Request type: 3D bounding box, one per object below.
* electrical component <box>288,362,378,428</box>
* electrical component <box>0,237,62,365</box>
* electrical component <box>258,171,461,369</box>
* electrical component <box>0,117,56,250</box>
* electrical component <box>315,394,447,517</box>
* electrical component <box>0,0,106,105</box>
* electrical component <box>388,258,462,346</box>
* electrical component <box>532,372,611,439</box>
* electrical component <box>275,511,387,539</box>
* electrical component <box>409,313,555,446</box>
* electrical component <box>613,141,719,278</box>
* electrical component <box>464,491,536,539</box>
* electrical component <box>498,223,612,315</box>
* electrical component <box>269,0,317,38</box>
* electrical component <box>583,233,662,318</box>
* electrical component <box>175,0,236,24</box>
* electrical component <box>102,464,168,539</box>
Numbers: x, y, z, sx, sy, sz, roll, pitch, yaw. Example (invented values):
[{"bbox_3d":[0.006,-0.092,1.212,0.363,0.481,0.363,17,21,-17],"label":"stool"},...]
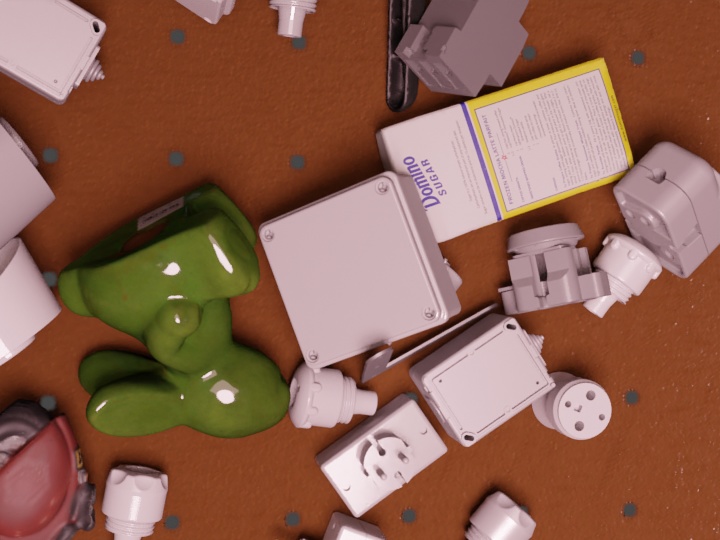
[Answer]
[{"bbox_3d":[-0.019,0.093,0.781,0.062,0.048,0.048,9,90,-16],"label":"electrical component"},{"bbox_3d":[-0.251,0.030,0.716,0.099,0.099,0.064,-35,103,-7],"label":"electrical component"},{"bbox_3d":[0.000,0.000,0.751,0.109,0.056,0.108,-21,87,19],"label":"electrical component"},{"bbox_3d":[-0.251,-0.066,0.712,0.064,0.099,0.099,-40,97,-13],"label":"electrical component"},{"bbox_3d":[0.018,0.135,0.771,0.083,0.076,0.047,-35,96,-7],"label":"electrical component"},{"bbox_3d":[-0.219,-0.156,0.737,0.096,0.061,0.061,30,86,-17],"label":"electrical component"},{"bbox_3d":[0.041,0.021,0.791,0.040,0.040,0.078,39,85,-8],"label":"electrical component"},{"bbox_3d":[0.158,0.101,0.804,0.045,0.055,0.045,0,91,-9],"label":"electrical component"},{"bbox_3d":[-0.031,0.218,0.779,0.076,0.047,0.083,22,87,-9],"label":"electrical component"},{"bbox_3d":[0.093,0.075,0.790,0.096,0.061,0.061,-33,96,-7],"label":"electrical component"},{"bbox_3d":[0.235,-0.047,0.796,0.059,0.054,0.095,-45,139,-6],"label":"electrical component"},{"bbox_3d":[0.098,0.199,0.802,0.043,0.043,0.062,42,86,-8],"label":"electrical component"},{"bbox_3d":[0.140,-0.002,0.794,0.078,0.058,0.057,-14,83,31],"label":"electrical component"},{"bbox_3d":[-0.047,-0.199,0.771,0.048,0.048,0.062,6,97,-10],"label":"electrical component"},{"bbox_3d":[0.194,0.007,0.815,0.048,0.048,0.062,35,92,-8],"label":"electrical component"},{"bbox_3d":[-0.127,-0.228,0.739,0.113,0.078,0.057,33,83,-8],"label":"electrical component"},{"bbox_3d":[-0.161,0.171,0.758,0.043,0.043,0.062,11,90,-10],"label":"electrical component"}]
